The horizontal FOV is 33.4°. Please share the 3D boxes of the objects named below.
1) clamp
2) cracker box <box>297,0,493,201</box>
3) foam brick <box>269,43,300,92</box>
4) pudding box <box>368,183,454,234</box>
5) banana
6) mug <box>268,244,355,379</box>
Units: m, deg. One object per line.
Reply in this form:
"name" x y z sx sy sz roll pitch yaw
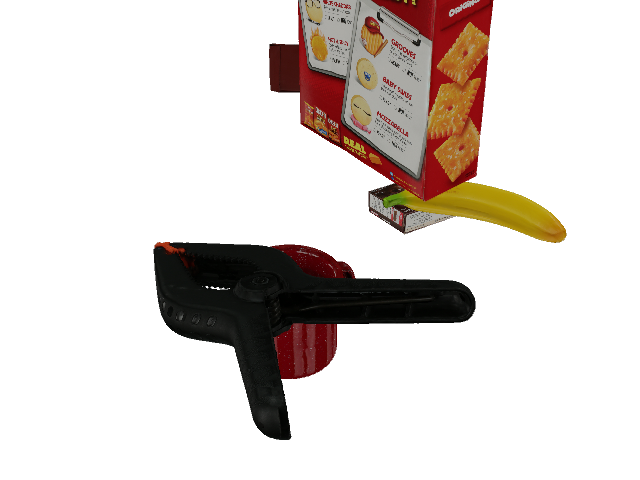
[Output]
"clamp" -0.023 0.038 0.647 0.164 0.036 0.210 -22 31 -32
"cracker box" 0.057 -0.163 0.859 0.072 0.214 0.164 -26 43 -30
"foam brick" -0.013 -0.185 1.151 0.078 0.051 0.053 -1 11 -14
"pudding box" 0.141 -0.055 1.577 0.113 0.039 0.090 -21 34 -28
"banana" 0.168 -0.032 1.128 0.198 0.037 0.069 10 39 25
"mug" -0.018 0.058 0.909 0.117 0.081 0.093 -27 42 -32
